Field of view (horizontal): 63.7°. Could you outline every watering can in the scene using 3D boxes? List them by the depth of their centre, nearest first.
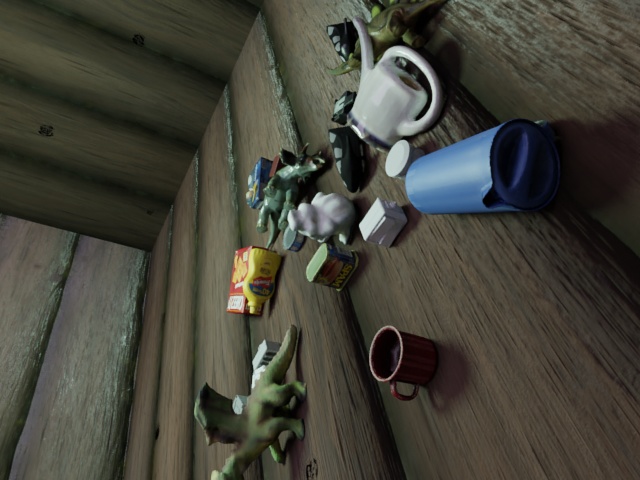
[{"bbox_3d":[0.136,-0.344,1.170,0.354,0.104,0.220,54,125,33],"label":"watering can"}]

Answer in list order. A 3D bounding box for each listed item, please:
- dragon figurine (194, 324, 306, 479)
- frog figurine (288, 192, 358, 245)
[{"bbox_3d":[-0.166,0.384,1.200,0.120,0.242,0.420,132,145,-50],"label":"dragon figurine"},{"bbox_3d":[0.004,-0.062,1.240,0.120,0.158,0.141,-51,33,37],"label":"frog figurine"}]
